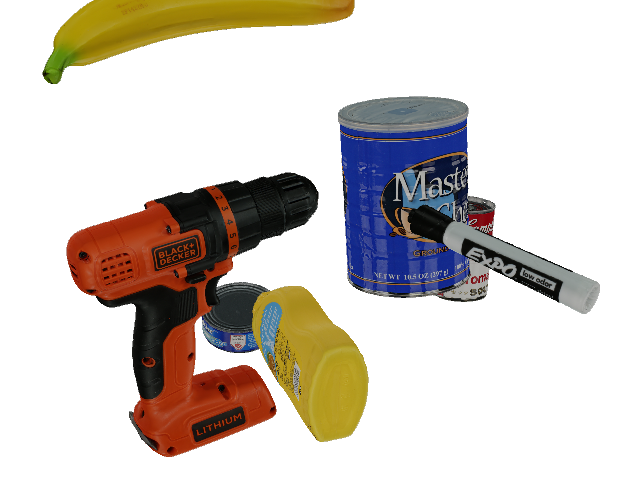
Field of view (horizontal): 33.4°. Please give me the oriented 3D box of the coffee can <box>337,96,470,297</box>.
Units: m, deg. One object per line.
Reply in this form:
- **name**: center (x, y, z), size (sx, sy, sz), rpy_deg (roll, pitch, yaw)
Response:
- **coffee can**: center (0.069, -0.037, 0.861), size (0.103, 0.140, 0.103), rpy_deg (-3, 19, 1)

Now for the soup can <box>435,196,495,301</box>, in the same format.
- **soup can**: center (0.151, 0.008, 1.159), size (0.068, 0.102, 0.068), rpy_deg (2, 16, -1)

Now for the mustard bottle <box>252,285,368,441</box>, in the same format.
- **mustard bottle**: center (-0.020, 0.096, 0.986), size (0.058, 0.096, 0.192), rpy_deg (-9, 26, -21)

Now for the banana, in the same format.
- **banana**: center (-0.079, -0.136, 0.656), size (0.197, 0.070, 0.037), rpy_deg (-18, -34, -17)

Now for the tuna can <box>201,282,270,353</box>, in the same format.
- **tuna can**: center (-0.090, 0.085, 1.184), size (0.086, 0.034, 0.086), rpy_deg (0, 36, 0)

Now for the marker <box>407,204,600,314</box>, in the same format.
- **marker**: center (0.100, 0.008, 0.604), size (0.121, 0.020, 0.020), rpy_deg (27, 15, 32)

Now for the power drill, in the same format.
- **power drill**: center (-0.079, 0.051, 0.769), size (0.184, 0.188, 0.057), rpy_deg (-17, 28, -22)
